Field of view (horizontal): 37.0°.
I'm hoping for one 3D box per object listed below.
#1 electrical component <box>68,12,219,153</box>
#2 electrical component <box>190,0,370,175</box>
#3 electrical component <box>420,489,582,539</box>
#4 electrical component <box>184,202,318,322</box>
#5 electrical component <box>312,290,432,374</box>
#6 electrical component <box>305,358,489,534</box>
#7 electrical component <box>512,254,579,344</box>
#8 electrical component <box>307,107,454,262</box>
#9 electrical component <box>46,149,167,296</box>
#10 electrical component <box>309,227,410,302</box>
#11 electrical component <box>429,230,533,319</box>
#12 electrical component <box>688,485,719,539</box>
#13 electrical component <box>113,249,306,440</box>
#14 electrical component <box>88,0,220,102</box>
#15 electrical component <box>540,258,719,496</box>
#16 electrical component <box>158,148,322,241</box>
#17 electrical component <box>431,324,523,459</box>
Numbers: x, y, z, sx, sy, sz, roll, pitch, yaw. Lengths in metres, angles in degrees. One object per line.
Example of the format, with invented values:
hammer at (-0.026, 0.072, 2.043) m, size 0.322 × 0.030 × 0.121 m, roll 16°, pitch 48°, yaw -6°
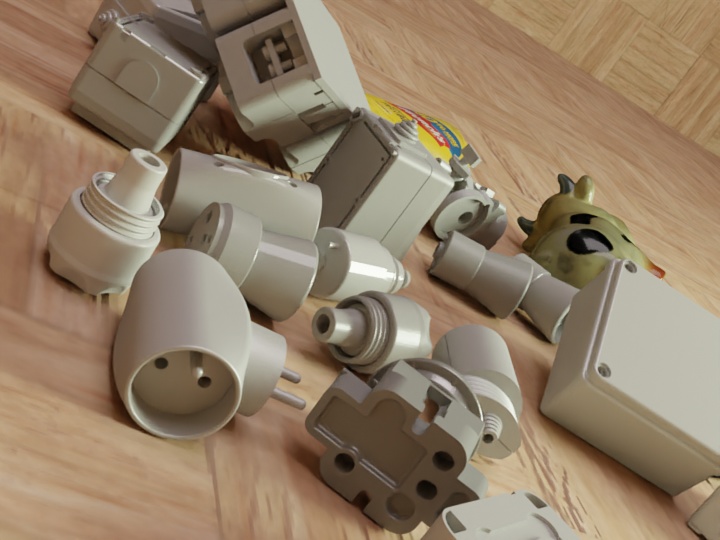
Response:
electrical component at (-0.129, -0.112, 0.649) m, size 0.062 × 0.061 × 0.096 m, roll 34°, pitch 13°, yaw -9°
electrical component at (-0.046, -0.134, 0.709) m, size 0.186 × 0.060 × 0.105 m, roll 30°, pitch 39°, yaw -75°
electrical component at (0.064, 0.139, 0.374) m, size 0.113 × 0.057 × 0.078 m, roll 46°, pitch 22°, yaw 28°
electrical component at (-0.055, -0.004, 0.533) m, size 0.055 × 0.045 × 0.045 m, roll 25°, pitch 22°, yaw -25°
electrical component at (0.004, 0.031, 0.548) m, size 0.062 × 0.043 × 0.043 m, roll 13°, pitch 29°, yaw -43°
electrical component at (0.021, 0.071, 0.463) m, size 0.078 × 0.058 × 0.057 m, roll 37°, pitch 22°, yaw 5°
electrical component at (0.132, 0.018, 0.790) m, size 0.065 × 0.044 × 0.044 m, roll 41°, pitch 20°, yaw 30°
electrical component at (0.013, -0.052, 0.675) m, size 0.061 × 0.096 × 0.061 m, roll 23°, pitch 22°, yaw -38°
electrical component at (-0.106, -0.023, 0.467) m, size 0.043 × 0.062 × 0.043 m, roll 30°, pitch 20°, yaw -12°
electrical component at (0.000, 0.000, 0.618) m, size 0.078 × 0.040 × 0.040 m, roll 12°, pitch 30°, yaw -48°
electrical component at (0.082, 0.001, 0.750) m, size 0.065 × 0.044 × 0.044 m, roll 28°, pitch 20°, yaw -6°
electrical component at (0.256, 0.150, 0.654) m, size 0.096 × 0.061 × 0.061 m, roll 7°, pitch 33°, yaw -53°
electrical component at (-0.057, 0.035, 0.440) m, size 0.079 × 0.043 × 0.077 m, roll 27°, pitch 21°, yaw -22°
electrical component at (-0.139, -0.170, 0.755) m, size 0.096 × 0.061 × 0.061 m, roll 12°, pitch 30°, yaw -48°
electrical component at (0.181, 0.066, 0.675) m, size 0.109 × 0.056 × 0.108 m, roll 33°, pitch 49°, yaw -7°
electrical component at (-0.069, -0.038, 0.583) m, size 0.077 × 0.044 × 0.079 m, roll 14°, pitch 8°, yaw -20°
electrical component at (0.062, 0.066, 0.561) m, size 0.043 × 0.043 × 0.081 m, roll 30°, pitch 20°, yaw -13°
